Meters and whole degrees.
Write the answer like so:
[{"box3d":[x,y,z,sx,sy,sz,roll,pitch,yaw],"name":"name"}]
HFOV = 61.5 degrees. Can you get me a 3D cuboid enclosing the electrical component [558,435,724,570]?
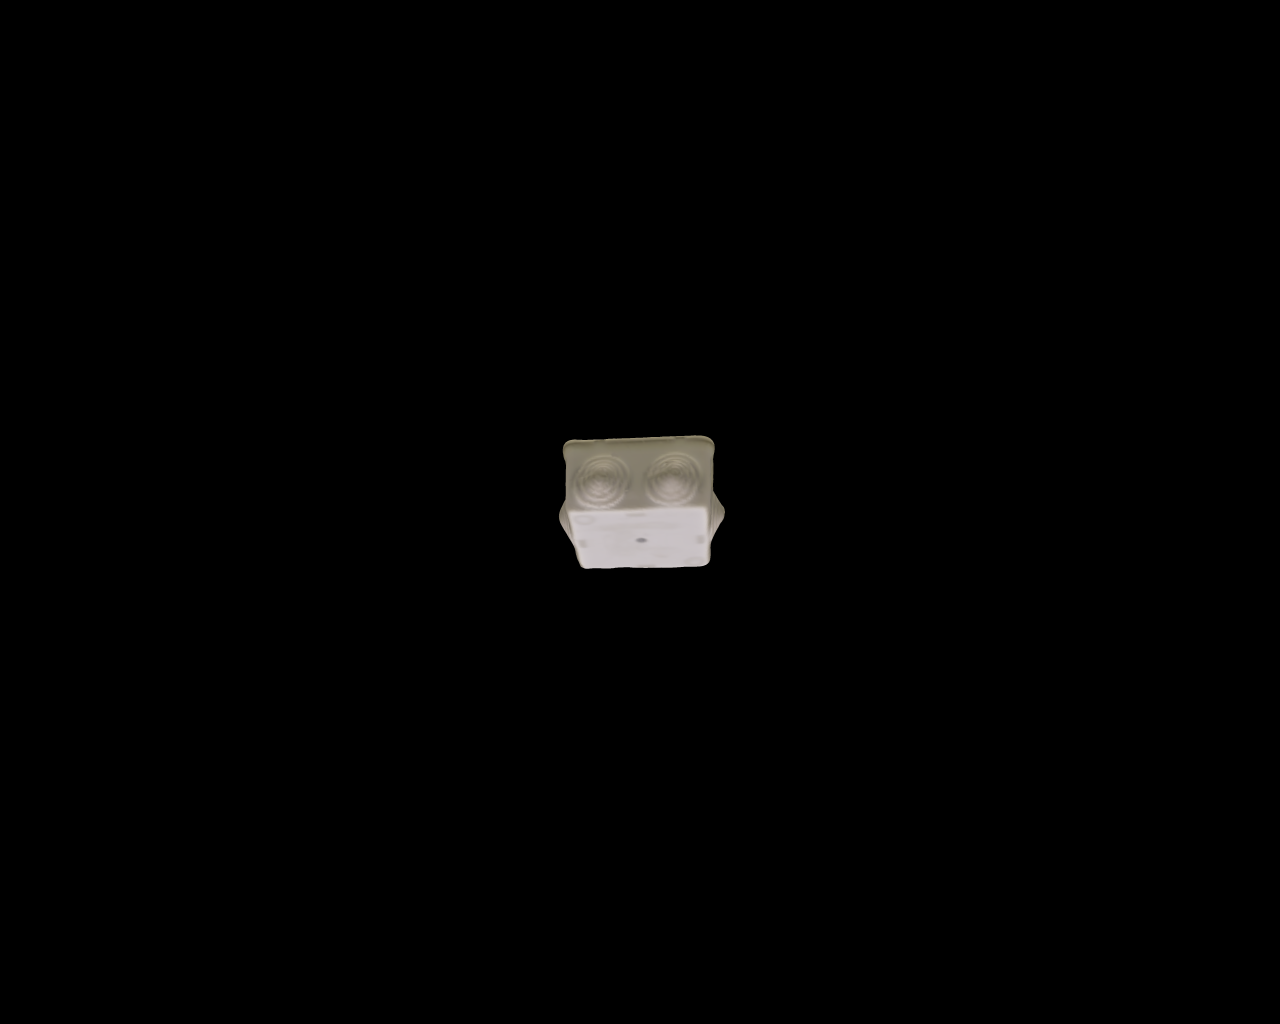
[{"box3d":[0.001,-0.003,0.650,0.100,0.048,0.099,-1,-28,2],"name":"electrical component"}]
